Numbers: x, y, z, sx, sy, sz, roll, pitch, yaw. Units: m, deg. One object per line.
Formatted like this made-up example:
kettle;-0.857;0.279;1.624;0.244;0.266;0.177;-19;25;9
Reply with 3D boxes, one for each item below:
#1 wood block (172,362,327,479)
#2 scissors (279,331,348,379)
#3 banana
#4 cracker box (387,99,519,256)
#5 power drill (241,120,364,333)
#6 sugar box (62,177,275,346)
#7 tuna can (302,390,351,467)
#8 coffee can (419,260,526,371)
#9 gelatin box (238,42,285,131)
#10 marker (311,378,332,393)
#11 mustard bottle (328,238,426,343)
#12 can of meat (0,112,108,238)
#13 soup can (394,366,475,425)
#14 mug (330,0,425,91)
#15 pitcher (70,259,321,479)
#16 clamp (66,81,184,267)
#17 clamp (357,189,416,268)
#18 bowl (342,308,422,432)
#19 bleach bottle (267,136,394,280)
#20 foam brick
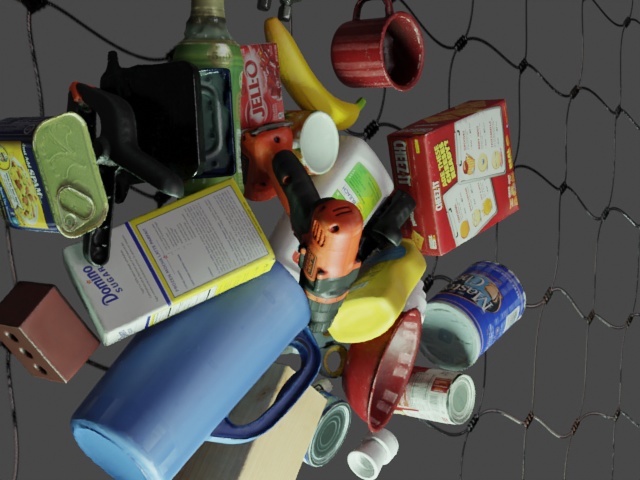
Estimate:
wood block;-0.085;0.237;1.123;0.090;0.090;0.206;46;58;-43
scissors;-0.020;0.139;1.255;0.201;0.016;0.096;-26;113;-47
banana;-0.009;-0.177;1.228;0.197;0.037;0.069;37;44;-48
cracker box;0.183;-0.090;1.448;0.213;0.072;0.164;-26;112;-46
power drill;-0.023;-0.016;1.099;0.057;0.188;0.185;-17;145;-26
sugar box;-0.139;0.019;0.990;0.176;0.048;0.093;-25;75;-19
tuna can;-0.001;0.222;1.253;0.086;0.034;0.086;-36;138;-41
coffee can;0.206;0.102;1.467;0.140;0.103;0.103;-33;118;-45
gelatin box;-0.074;-0.165;1.147;0.073;0.030;0.089;-18;107;-49
marker;-0.029;0.194;1.245;0.120;0.020;0.020;-27;114;-47
mustard bottle;0.079;0.049;1.301;0.058;0.096;0.191;55;35;-12
can of meat;-0.237;-0.056;0.908;0.057;0.084;0.102;-33;118;-45
soup can;0.143;0.201;1.396;0.068;0.102;0.068;-6;97;-51
mug;0.065;-0.236;1.276;0.093;0.082;0.117;-22;110;-48
pitcher;-0.117;0.128;1.035;0.242;0.149;0.145;-51;141;-32
clamp;-0.193;-0.064;0.951;0.120;0.171;0.039;-43;147;16
clamp;0.072;-0.009;1.275;0.036;0.165;0.209;45;44;-5
bowl;0.070;0.152;1.315;0.161;0.055;0.162;-52;152;-43
bleach bottle;-0.008;0.002;1.222;0.102;0.068;0.250;54;55;-38
foam brick;-0.243;0.081;0.938;0.051;0.053;0.078;-56;132;-32
